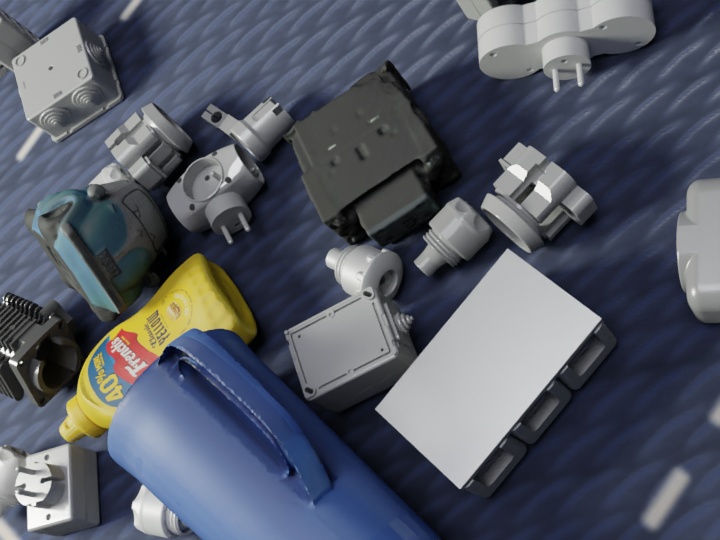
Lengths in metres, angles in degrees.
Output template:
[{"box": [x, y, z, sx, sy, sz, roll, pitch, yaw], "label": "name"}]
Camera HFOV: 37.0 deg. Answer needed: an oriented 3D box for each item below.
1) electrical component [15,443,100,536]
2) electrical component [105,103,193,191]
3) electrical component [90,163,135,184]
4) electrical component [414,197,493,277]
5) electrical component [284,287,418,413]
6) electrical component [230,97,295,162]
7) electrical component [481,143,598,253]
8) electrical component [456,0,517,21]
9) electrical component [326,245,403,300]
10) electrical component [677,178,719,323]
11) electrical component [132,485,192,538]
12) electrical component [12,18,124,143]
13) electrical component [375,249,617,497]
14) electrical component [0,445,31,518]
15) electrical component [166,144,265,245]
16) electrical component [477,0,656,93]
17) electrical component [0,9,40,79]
[{"box": [-0.261, 0.181, 0.899, 0.047, 0.077, 0.065, -18, 64, 19], "label": "electrical component"}, {"box": [-0.191, -0.115, 0.986, 0.057, 0.058, 0.078, -45, 43, 3], "label": "electrical component"}, {"box": [-0.241, -0.069, 1.008, 0.061, 0.035, 0.035, -42, 59, 9], "label": "electrical component"}, {"box": [0.069, -0.022, 0.832, 0.062, 0.043, 0.043, -46, 58, 6], "label": "electrical component"}, {"box": [0.002, 0.060, 0.823, 0.096, 0.061, 0.061, -28, 61, 14], "label": "electrical component"}, {"box": [-0.085, -0.125, 0.950, 0.046, 0.040, 0.040, -45, 58, -2], "label": "electrical component"}, {"box": [0.128, -0.050, 0.806, 0.057, 0.058, 0.078, -47, 58, 0], "label": "electrical component"}, {"box": [0.100, -0.258, 0.903, 0.076, 0.047, 0.083, 22, 82, 31], "label": "electrical component"}, {"box": [0.000, 0.000, 0.858, 0.062, 0.048, 0.048, 25, 83, 38], "label": "electrical component"}, {"box": [0.251, -0.014, 0.733, 0.059, 0.054, 0.095, -3, 70, 25], "label": "electrical component"}, {"box": [-0.147, 0.193, 0.858, 0.062, 0.043, 0.043, 4, 73, 26], "label": "electrical component"}, {"box": [-0.293, -0.190, 1.071, 0.100, 0.048, 0.099, -30, 61, 14], "label": "electrical component"}, {"box": [0.099, 0.076, 0.770, 0.089, 0.062, 0.150, 40, 92, 32], "label": "electrical component"}, {"box": [-0.310, 0.188, 0.941, 0.043, 0.043, 0.062, 23, 84, 31], "label": "electrical component"}, {"box": [-0.120, -0.058, 0.938, 0.077, 0.044, 0.079, -36, 60, 10], "label": "electrical component"}, {"box": [0.160, -0.173, 0.838, 0.138, 0.052, 0.073, -10, 67, 23], "label": "electrical component"}, {"box": [-0.372, -0.220, 1.100, 0.075, 0.083, 0.047, -46, 58, 4], "label": "electrical component"}]
